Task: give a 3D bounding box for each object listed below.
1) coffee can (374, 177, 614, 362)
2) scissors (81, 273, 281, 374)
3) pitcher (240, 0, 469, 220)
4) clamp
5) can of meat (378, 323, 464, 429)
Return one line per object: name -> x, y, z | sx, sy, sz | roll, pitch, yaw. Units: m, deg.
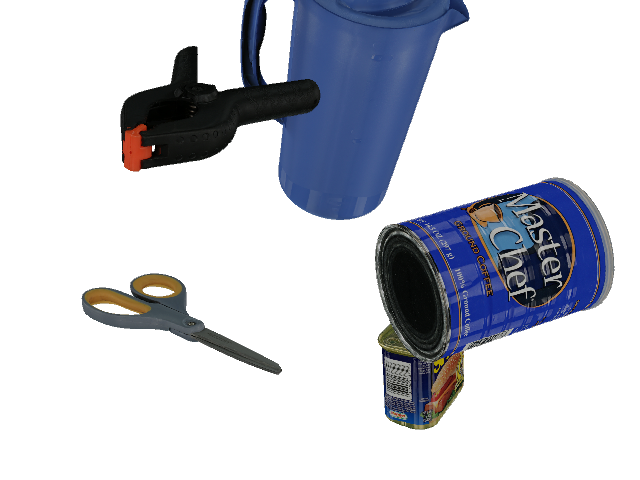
coffee can -> 0.125, 0.020, 0.777 | 0.140, 0.103, 0.103 | -16, 6, -20
scissors -> -0.102, 0.063, 0.878 | 0.202, 0.016, 0.096 | 12, 26, 22
pitcher -> 0.018, -0.138, 0.959 | 0.144, 0.243, 0.149 | -30, 59, -34
clamp -> -0.093, -0.097, 0.758 | 0.120, 0.039, 0.171 | 19, 31, 30
can of meat -> 0.096, 0.114, 0.989 | 0.058, 0.084, 0.101 | 10, 28, 27
